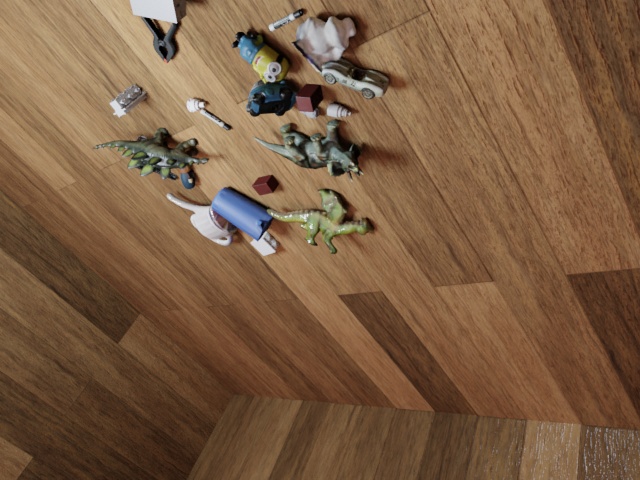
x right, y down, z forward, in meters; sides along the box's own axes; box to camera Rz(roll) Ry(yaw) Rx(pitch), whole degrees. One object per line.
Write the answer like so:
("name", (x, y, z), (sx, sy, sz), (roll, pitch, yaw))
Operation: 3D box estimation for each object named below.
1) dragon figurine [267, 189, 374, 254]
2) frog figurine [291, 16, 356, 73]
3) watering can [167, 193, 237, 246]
("dragon figurine", (0.006, -0.098, 1.948), (0.410, 0.125, 0.237), (25, 125, 2))
("frog figurine", (0.016, -0.554, 1.402), (0.158, 0.124, 0.136), (-40, 101, 13))
("watering can", (-0.495, -0.101, 2.235), (0.222, 0.106, 0.343), (-21, 122, 44))
